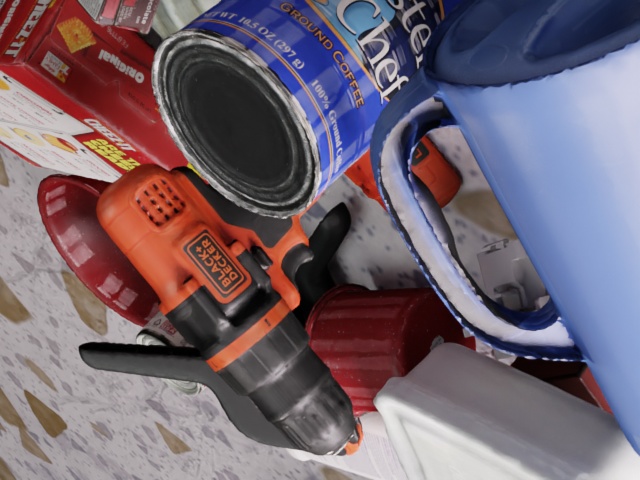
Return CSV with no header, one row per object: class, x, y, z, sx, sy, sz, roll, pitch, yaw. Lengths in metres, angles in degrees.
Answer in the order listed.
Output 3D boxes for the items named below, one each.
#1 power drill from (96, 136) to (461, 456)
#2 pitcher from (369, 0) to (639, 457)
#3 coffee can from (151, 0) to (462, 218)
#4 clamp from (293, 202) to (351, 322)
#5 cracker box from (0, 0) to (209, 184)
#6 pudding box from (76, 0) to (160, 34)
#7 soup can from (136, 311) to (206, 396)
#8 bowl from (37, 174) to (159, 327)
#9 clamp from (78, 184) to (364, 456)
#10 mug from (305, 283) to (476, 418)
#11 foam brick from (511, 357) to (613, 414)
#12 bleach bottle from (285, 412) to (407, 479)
power drill,-0.004,0.001,0.595,0.184,0.187,0.057,51,146,-4
pitcher,0.141,-0.004,0.470,0.149,0.144,0.242,1,129,45
coffee can,0.001,-0.092,0.530,0.103,0.140,0.103,30,145,24
clamp,-0.028,0.012,0.777,0.120,0.039,0.171,38,146,30
cracker box,-0.187,-0.107,0.746,0.214,0.072,0.164,11,160,43
pudding box,-0.118,-0.182,0.600,0.114,0.039,0.090,48,123,38
soup can,-0.086,0.064,0.837,0.069,0.102,0.068,30,147,22
bowl,-0.163,-0.002,0.899,0.162,0.055,0.162,30,144,24
clamp,-0.050,0.071,0.753,0.210,0.036,0.165,32,105,4
mug,0.057,0.078,0.715,0.082,0.093,0.117,-6,152,46
foam brick,0.153,0.088,0.636,0.053,0.051,0.078,52,148,-8
bleach bottle,0.078,0.151,0.785,0.251,0.068,0.102,14,143,36
